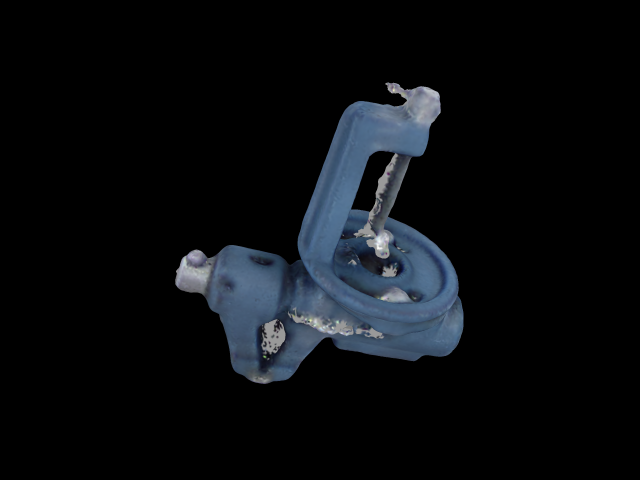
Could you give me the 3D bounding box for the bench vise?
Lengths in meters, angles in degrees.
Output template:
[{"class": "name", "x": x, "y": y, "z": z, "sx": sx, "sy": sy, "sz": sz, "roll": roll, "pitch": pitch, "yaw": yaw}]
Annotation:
[{"class": "bench vise", "x": 0.008, "y": 0.008, "z": 0.391, "sx": 0.208, "sy": 0.220, "sz": 0.121, "roll": -12, "pitch": 37, "yaw": -17}]
